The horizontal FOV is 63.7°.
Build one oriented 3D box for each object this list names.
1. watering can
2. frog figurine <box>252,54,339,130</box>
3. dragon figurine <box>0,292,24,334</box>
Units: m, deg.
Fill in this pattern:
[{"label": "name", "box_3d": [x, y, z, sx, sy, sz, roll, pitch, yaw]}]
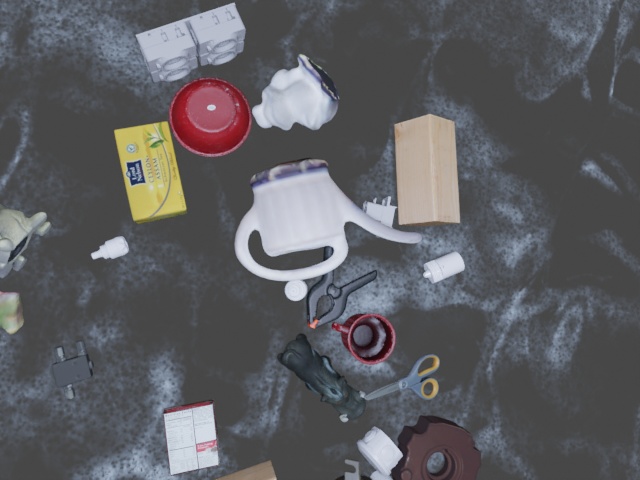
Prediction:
[{"label": "watering can", "box_3d": [0.003, -0.049, 0.975, 0.348, 0.104, 0.225, -13, 87, -1]}, {"label": "frog figurine", "box_3d": [-0.047, -0.270, 1.017, 0.157, 0.125, 0.136, -38, 104, 23]}, {"label": "dragon figurine", "box_3d": [-0.658, 0.210, 0.829, 0.411, 0.123, 0.241, -44, 103, -4]}]
